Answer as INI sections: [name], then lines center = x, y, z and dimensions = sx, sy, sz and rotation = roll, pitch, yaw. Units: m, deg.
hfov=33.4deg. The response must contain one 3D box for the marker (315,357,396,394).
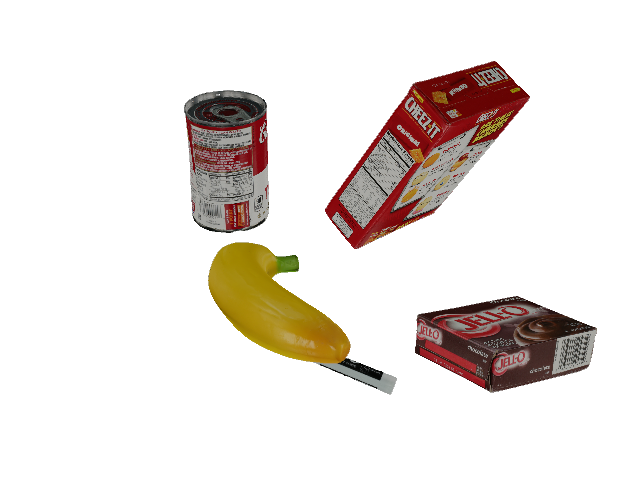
[marker]
center = 0.020, 0.128, 1.101
dimensions = 0.121, 0.020, 0.020
rotation = 22, 2, 6

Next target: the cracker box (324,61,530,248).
[cracker box]
center = 0.118, -0.099, 1.227
dimensions = 0.163, 0.072, 0.214
rotation = -23, -23, -45

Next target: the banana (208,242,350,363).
[banana]
center = -0.033, 0.031, 0.661
dimensions = 0.069, 0.037, 0.198
rotation = -4, 16, -9

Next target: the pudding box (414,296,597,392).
[pudding box]
center = 0.144, 0.079, 0.839
dimensions = 0.113, 0.039, 0.090
rotation = -5, 18, -35

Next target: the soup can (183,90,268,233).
[soup can]
center = -0.077, -0.066, 0.894
dimensions = 0.068, 0.102, 0.068
rotation = 0, 30, 0
